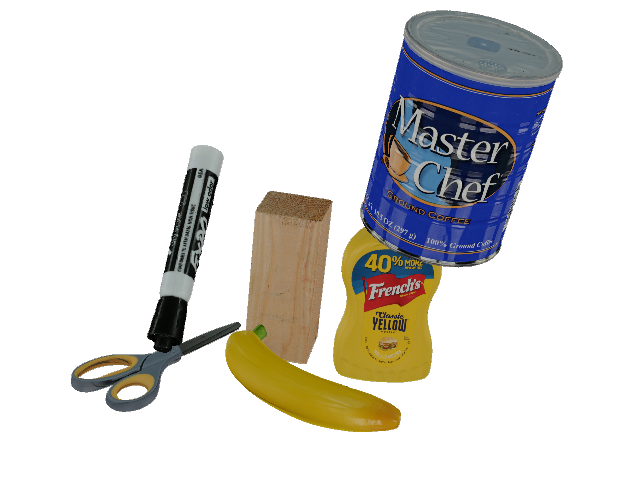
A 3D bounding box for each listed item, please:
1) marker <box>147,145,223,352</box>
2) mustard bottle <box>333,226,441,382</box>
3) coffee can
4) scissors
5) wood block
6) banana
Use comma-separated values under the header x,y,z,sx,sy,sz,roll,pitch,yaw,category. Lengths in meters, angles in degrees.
x,y,z,sx,sy,sz,roll,pitch,yaw,category
-0.074,0.004,0.587,0.020,0.121,0.020,8,-24,4,marker
0.068,0.040,1.033,0.096,0.192,0.058,4,17,-4,mustard bottle
0.091,-0.068,0.713,0.102,0.140,0.103,9,32,-6,coffee can
-0.151,0.128,1.085,0.201,0.016,0.096,-12,31,-29,scissors
-0.044,0.049,1.435,0.090,0.206,0.090,9,22,6,wood block
-0.022,0.109,0.855,0.069,0.037,0.198,-23,32,-30,banana
